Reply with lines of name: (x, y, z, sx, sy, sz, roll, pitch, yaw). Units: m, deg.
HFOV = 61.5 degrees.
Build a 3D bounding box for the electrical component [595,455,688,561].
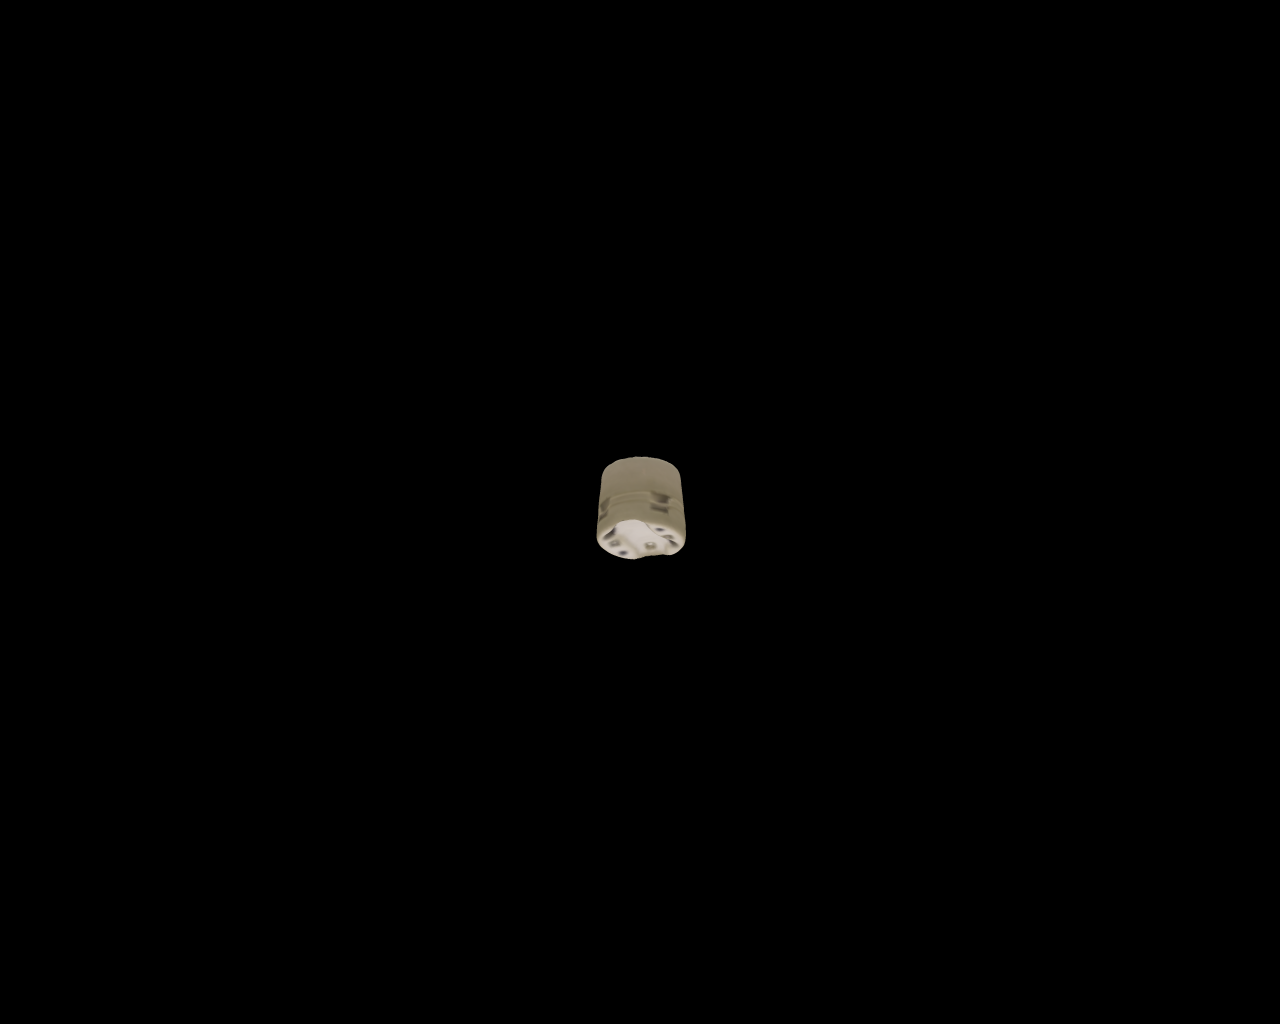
electrical component: (0.001, -0.003, 0.650, 0.055, 0.047, 0.055, 0, -27, 0)
